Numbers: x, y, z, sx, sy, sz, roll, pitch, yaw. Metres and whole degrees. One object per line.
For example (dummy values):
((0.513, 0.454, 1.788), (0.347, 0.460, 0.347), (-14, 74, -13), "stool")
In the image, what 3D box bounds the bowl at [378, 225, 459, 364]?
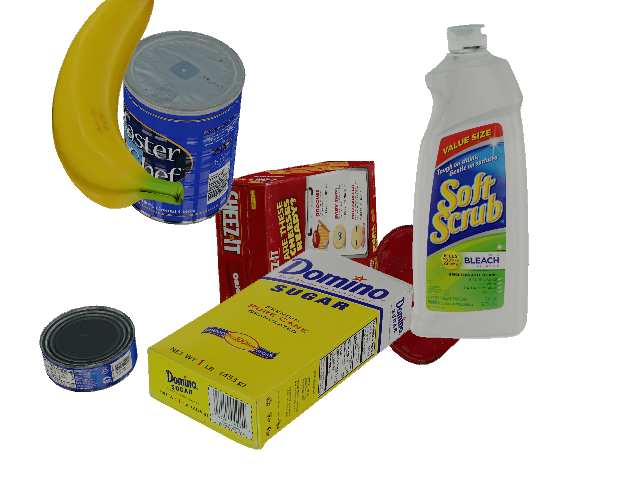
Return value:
((0.128, 0.058, 1.205), (0.055, 0.162, 0.161), (-12, -8, 43), "bowl")

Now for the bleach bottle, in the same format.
((0.117, -0.048, 0.872), (0.103, 0.251, 0.068), (-1, 15, 16), "bleach bottle")

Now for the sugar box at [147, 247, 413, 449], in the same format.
((-0.022, 0.065, 0.720), (0.093, 0.048, 0.175), (21, 37, 30), "sugar box")

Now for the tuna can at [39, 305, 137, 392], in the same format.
((-0.211, 0.099, 0.977), (0.086, 0.034, 0.086), (0, 35, 0), "tuna can")

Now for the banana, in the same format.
((-0.124, -0.083, 0.630), (0.069, 0.198, 0.037), (-7, -39, -9), "banana")

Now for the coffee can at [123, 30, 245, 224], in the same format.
((-0.123, -0.098, 0.943), (0.102, 0.103, 0.140), (0, -41, -10), "coffee can")

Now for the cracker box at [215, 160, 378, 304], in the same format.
((-0.019, 0.009, 1.087), (0.072, 0.164, 0.213), (3, 11, 32), "cracker box")
